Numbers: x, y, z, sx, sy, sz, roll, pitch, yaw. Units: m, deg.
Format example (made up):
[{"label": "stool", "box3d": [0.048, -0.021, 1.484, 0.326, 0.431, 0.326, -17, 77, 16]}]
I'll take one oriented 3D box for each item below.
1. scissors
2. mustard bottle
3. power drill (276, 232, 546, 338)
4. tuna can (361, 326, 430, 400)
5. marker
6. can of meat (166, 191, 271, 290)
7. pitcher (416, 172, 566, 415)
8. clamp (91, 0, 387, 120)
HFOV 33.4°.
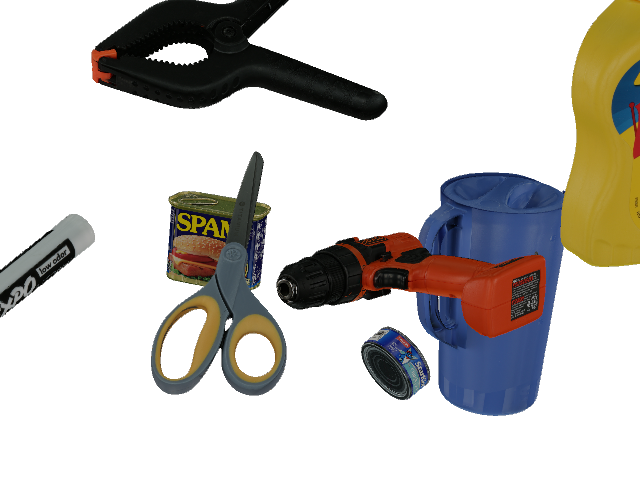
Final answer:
[{"label": "scissors", "box3d": [-0.045, 0.025, 0.729, 0.096, 0.201, 0.016, 21, -33, 11]}, {"label": "mustard bottle", "box3d": [0.192, -0.083, 0.625, 0.096, 0.192, 0.058, -13, 29, -18]}, {"label": "power drill", "box3d": [0.080, 0.035, 0.904, 0.188, 0.057, 0.184, 11, 18, 38]}, {"label": "tuna can", "box3d": [0.088, 0.147, 1.271, 0.033, 0.086, 0.086, -36, 17, -26]}, {"label": "marker", "box3d": [-0.154, 0.027, 0.506, 0.020, 0.020, 0.121, 0, 33, 40]}, {"label": "can of meat", "box3d": [-0.106, 0.001, 1.092, 0.102, 0.084, 0.057, 10, 17, 14]}, {"label": "pitcher", "box3d": [0.176, 0.059, 1.120, 0.149, 0.243, 0.145, 5, 21, 9]}, {"label": "clamp", "box3d": [-0.061, -0.137, 0.788, 0.209, 0.165, 0.036, -18, -27, -18]}]
